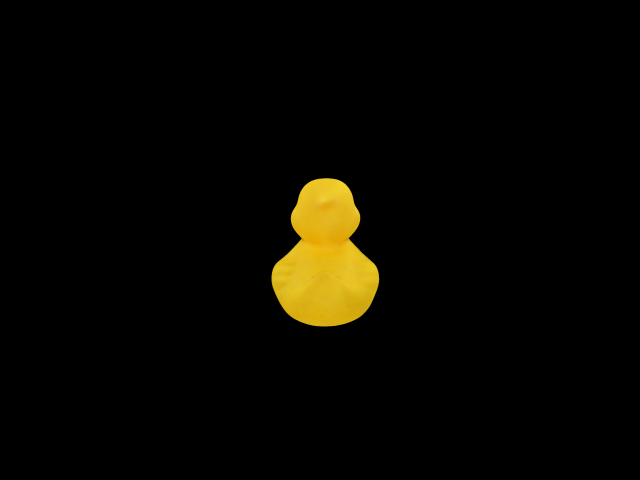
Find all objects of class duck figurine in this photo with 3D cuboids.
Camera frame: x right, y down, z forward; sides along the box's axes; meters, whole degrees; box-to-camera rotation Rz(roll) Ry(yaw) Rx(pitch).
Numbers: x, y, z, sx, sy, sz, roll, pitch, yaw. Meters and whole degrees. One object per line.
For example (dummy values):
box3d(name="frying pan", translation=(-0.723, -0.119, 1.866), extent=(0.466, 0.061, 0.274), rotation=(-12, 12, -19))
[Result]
box3d(name="duck figurine", translation=(0.004, 0.001, 0.400), extent=(0.077, 0.086, 0.104), rotation=(0, 28, 0))
